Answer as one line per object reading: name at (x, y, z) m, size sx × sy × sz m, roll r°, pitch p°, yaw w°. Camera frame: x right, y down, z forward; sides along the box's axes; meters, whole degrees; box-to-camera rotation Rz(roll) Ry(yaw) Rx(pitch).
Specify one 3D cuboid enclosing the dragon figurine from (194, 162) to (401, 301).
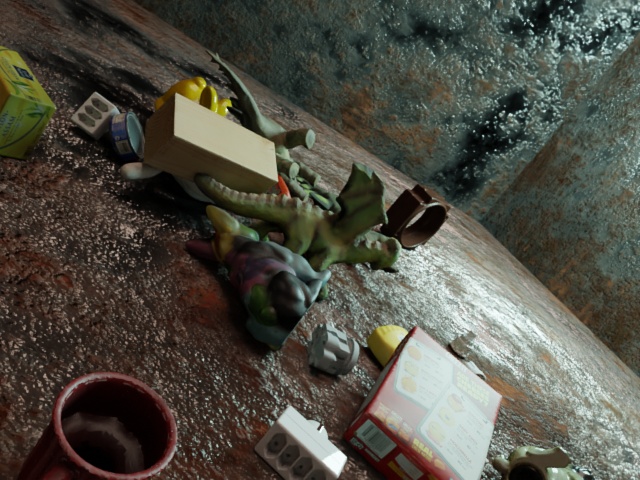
dragon figurine at (0.003, -0.046, 0.917) m, size 0.404 × 0.242 × 0.124 m, roll 44°, pitch 10°, yaw -33°

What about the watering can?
watering can at (-0.248, -0.148, 0.969) m, size 0.346 × 0.103 × 0.228 m, roll 13°, pitch 31°, yaw -54°
